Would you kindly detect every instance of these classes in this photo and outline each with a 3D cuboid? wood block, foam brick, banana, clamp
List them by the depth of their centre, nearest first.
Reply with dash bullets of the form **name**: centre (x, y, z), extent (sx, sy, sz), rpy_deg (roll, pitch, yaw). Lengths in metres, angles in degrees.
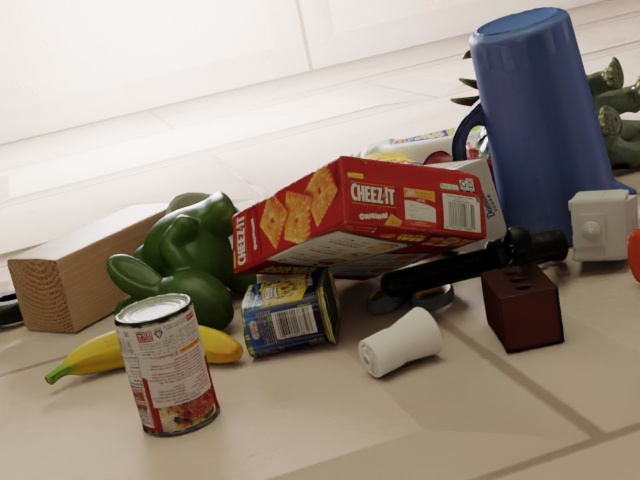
- **foam brick**: centre (0.175, 0.058, 0.928), extent (0.053, 0.051, 0.078), rpy_deg (-12, 15, -1)
- **clamp**: centre (0.181, 0.013, 1.017), extent (0.209, 0.036, 0.165), rpy_deg (-8, -10, -41)
- **banana**: centre (-0.165, 0.110, 1.039), extent (0.198, 0.037, 0.069), rpy_deg (-11, 34, 11)
- **wood block**: centre (-0.260, 0.030, 1.286), extent (0.090, 0.091, 0.205), rpy_deg (0, 19, 37)
- **clamp**: centre (-0.408, 0.086, 1.295), extent (0.171, 0.039, 0.120), rpy_deg (-12, 20, -21)

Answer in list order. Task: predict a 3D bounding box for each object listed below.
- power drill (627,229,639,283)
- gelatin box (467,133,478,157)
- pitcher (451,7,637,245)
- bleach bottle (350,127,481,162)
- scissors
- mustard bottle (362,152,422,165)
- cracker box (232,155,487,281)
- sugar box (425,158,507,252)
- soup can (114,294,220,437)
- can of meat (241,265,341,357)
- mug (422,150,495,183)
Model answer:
- **power drill**: centre (0.370, -0.012, 1.019), extent (0.185, 0.057, 0.187), rpy_deg (2, 21, 44)
- **gelatin box**: centre (0.211, -0.097, 1.413), extent (0.030, 0.073, 0.089), rpy_deg (-11, 16, 5)
- **pitcher**: centre (0.230, -0.119, 1.160), extent (0.149, 0.243, 0.145), rpy_deg (-27, 21, -24)
- **bleach bottle**: centre (0.157, -0.129, 1.596), extent (0.251, 0.068, 0.102), rpy_deg (-6, 16, 29)
- **scissors**: centre (0.129, 0.036, 1.110), extent (0.096, 0.016, 0.201), rpy_deg (6, 23, 44)
- **mustard bottle**: centre (0.105, -0.078, 1.455), extent (0.096, 0.058, 0.192), rpy_deg (-15, 16, -14)
- **cracker box**: centre (0.032, -0.016, 1.052), extent (0.163, 0.072, 0.214), rpy_deg (5, -15, -31)
- **sugar box**: centre (0.132, -0.036, 1.168), extent (0.048, 0.093, 0.176), rpy_deg (-21, 10, -24)
- **soup can**: centre (-0.128, 0.104, 0.897), extent (0.068, 0.102, 0.068), rpy_deg (-12, 15, 3)
- **can of meat**: centre (-0.028, 0.070, 1.032), extent (0.084, 0.057, 0.102), rpy_deg (-12, 14, 7)
- **mug**: centre (0.166, -0.060, 1.271), extent (0.082, 0.093, 0.117), rpy_deg (9, -2, 41)
